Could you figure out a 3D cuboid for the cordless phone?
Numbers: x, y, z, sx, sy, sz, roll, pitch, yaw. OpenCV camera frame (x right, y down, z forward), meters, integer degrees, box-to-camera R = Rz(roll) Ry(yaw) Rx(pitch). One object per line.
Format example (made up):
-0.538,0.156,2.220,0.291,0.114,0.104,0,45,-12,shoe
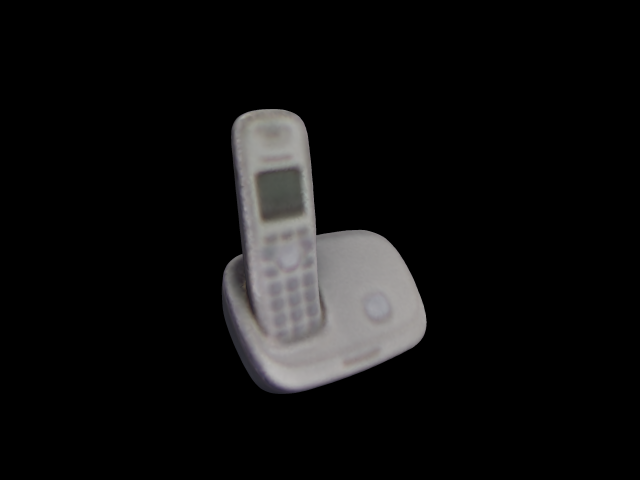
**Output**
0.004,0.001,0.400,0.148,0.185,0.093,-14,24,-33,cordless phone
